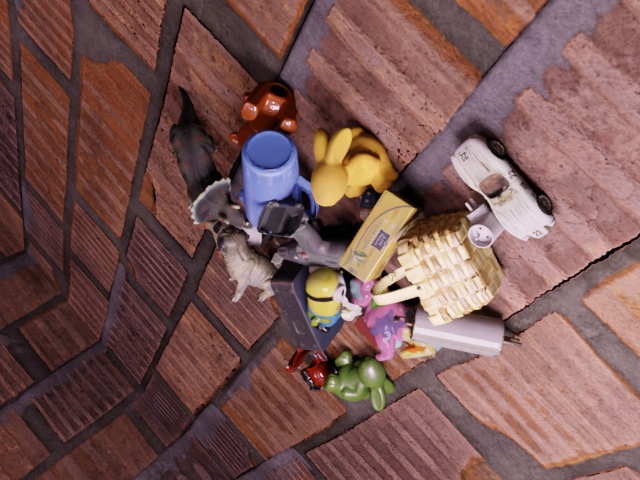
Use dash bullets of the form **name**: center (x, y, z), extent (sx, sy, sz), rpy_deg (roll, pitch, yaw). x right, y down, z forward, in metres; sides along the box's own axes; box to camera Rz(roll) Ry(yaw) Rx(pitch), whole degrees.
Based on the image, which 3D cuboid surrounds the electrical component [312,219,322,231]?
- **electrical component**: center (-0.003, -0.004, 1.270), extent (0.063, 0.021, 0.094), rpy_deg (-9, 112, 48)

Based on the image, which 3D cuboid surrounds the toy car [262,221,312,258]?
- **toy car**: center (-0.086, -0.015, 1.324), extent (0.089, 0.053, 0.202), rpy_deg (48, 142, 12)

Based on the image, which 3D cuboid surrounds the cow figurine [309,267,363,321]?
- **cow figurine**: center (0.052, 0.101, 1.247), extent (0.167, 0.068, 0.098), rpy_deg (48, 132, -10)

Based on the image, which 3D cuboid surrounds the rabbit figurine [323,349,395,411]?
- **rabbit figurine**: center (0.109, 0.353, 1.348), extent (0.159, 0.121, 0.170), rpy_deg (45, 143, 0)

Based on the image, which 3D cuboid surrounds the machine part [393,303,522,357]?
- **machine part**: center (0.265, 0.174, 1.043), extent (0.243, 0.079, 0.079), rpy_deg (9, 128, 10)

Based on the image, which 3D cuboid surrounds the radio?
- **radio**: center (-0.028, 0.153, 1.309), extent (0.073, 0.131, 0.229), rpy_deg (-4, 122, 35)

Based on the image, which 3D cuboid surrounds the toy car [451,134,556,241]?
- **toy car**: center (0.299, -0.084, 0.879), extent (0.202, 0.056, 0.073), rpy_deg (51, 141, 4)

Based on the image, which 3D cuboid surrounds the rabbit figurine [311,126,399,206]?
- **rabbit figurine**: center (0.048, -0.134, 1.004), extent (0.122, 0.173, 0.162), rpy_deg (12, 130, 44)

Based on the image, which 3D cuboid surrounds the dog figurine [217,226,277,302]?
- **dog figurine**: center (-0.164, 0.048, 1.335), extent (0.121, 0.172, 0.190), rpy_deg (-121, 25, -45)

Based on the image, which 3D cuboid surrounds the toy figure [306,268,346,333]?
- **toy figure**: center (0.007, 0.136, 1.186), extent (0.180, 0.089, 0.082), rpy_deg (103, 158, -49)

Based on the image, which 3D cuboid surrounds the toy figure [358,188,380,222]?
- **toy figure**: center (0.111, -0.031, 1.112), extent (0.064, 0.058, 0.154), rpy_deg (-9, 116, 6)

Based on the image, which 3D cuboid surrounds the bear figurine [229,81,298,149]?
- **bear figurine**: center (-0.128, -0.235, 1.139), extent (0.120, 0.132, 0.195), rpy_deg (22, 136, -16)

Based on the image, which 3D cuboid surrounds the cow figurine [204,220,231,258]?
- **cow figurine**: center (-0.232, 0.023, 1.477), extent (0.127, 0.085, 0.194), rpy_deg (8, 123, 49)

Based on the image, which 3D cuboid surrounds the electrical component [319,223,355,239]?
- **electrical component**: center (0.056, 0.003, 1.196), extent (0.119, 0.048, 0.074), rpy_deg (-6, 114, 46)

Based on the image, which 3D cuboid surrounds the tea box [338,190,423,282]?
- **tea box**: center (0.117, -0.008, 1.028), extent (0.068, 0.098, 0.169), rpy_deg (37, 102, 17)

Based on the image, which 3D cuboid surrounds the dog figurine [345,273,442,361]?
- **dog figurine**: center (0.155, 0.141, 1.152), extent (0.192, 0.108, 0.219), rpy_deg (-14, 97, 28)

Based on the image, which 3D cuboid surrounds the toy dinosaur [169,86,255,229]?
- **toy dinosaur**: center (-0.290, -0.192, 1.270), extent (0.192, 0.131, 0.404), rpy_deg (167, 81, -77)

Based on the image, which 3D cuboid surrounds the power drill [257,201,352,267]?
- **power drill**: center (-0.045, 0.000, 1.134), extent (0.232, 0.086, 0.207), rpy_deg (7, 153, 34)

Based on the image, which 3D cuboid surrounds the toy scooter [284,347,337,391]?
- **toy scooter**: center (-0.029, 0.344, 1.469), extent (0.075, 0.135, 0.183), rpy_deg (-19, 105, 48)
